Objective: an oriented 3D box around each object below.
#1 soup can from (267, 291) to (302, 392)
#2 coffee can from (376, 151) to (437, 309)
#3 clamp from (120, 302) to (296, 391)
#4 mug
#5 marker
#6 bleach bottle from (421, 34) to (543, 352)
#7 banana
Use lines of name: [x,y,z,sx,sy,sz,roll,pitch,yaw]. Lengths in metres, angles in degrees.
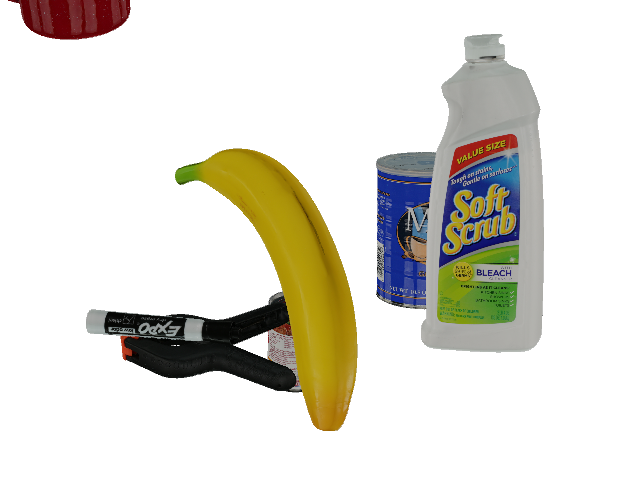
soup can: [-0.028,0.118,1.255,0.068,0.102,0.068,2,24,-1]
coffee can: [0.108,-0.012,1.082,0.103,0.140,0.103,-1,14,0]
clamp: [-0.102,0.095,1.029,0.171,0.039,0.120,7,27,3]
mug: [-0.197,-0.201,0.790,0.117,0.081,0.093,1,36,1]
marker: [-0.120,0.067,0.819,0.121,0.020,0.020,4,1,11]
bleach bottle: [0.128,-0.038,0.862,0.103,0.251,0.068,1,15,19]
banana: [-0.020,0.012,0.624,0.037,0.198,0.070,-2,-38,-44]
